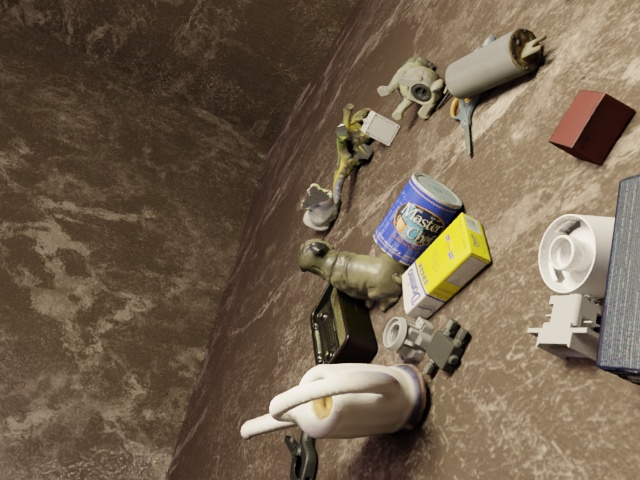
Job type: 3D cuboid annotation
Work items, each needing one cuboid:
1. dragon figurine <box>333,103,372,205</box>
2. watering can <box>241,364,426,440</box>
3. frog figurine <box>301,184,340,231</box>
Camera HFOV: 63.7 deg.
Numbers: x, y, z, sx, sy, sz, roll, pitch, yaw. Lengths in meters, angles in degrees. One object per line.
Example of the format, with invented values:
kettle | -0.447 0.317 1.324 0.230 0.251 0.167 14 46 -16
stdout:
dragon figurine | 0.087 -0.257 1.587 0.239 0.122 0.417 108 -178 -71
watering can | 0.020 0.260 0.805 0.341 0.224 0.106 -46 44 50
frog figurine | 0.005 -0.080 1.581 0.155 0.122 0.141 78 -174 -48
